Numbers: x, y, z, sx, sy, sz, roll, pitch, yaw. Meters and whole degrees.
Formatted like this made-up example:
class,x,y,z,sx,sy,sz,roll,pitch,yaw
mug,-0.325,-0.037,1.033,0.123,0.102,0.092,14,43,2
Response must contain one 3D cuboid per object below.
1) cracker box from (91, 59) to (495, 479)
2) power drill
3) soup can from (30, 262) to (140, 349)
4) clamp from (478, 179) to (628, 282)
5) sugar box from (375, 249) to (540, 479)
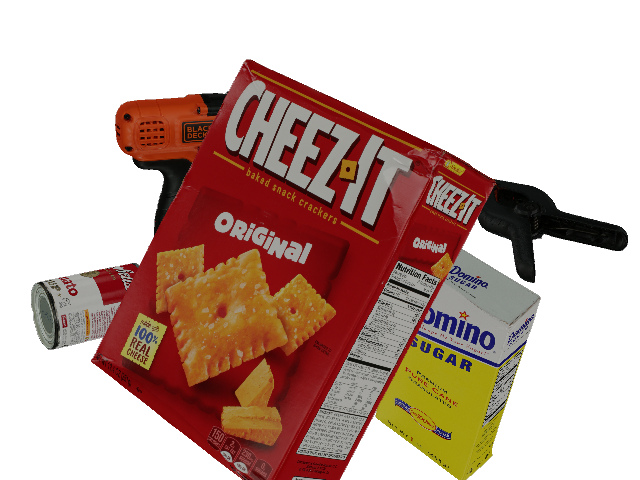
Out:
class,x,y,z,sx,sy,sz,roll,pitch,yaw
cracker box,-0.023,0.021,0.629,0.164,0.214,0.072,30,5,36
power drill,-0.083,-0.037,0.923,0.184,0.188,0.057,-5,20,-18
soup can,-0.223,0.064,1.044,0.102,0.068,0.069,-11,6,-32
clamp,0.221,-0.019,1.067,0.120,0.039,0.171,-8,34,-15
sugar box,0.097,0.091,0.793,0.093,0.176,0.048,33,49,28
